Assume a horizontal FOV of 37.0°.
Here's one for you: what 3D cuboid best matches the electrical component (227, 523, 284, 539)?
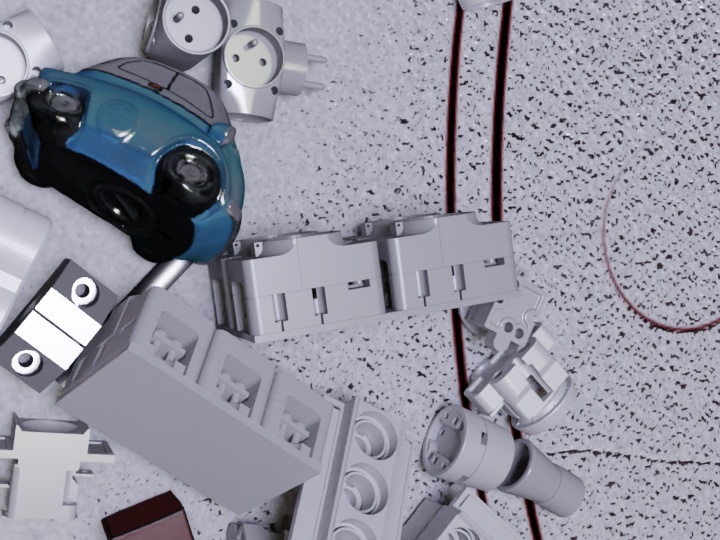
[{"bbox_3d":[-0.061,0.207,0.746,0.055,0.066,0.048,15,125,-28],"label":"electrical component"}]

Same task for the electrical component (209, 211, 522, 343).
[{"bbox_3d":[0.000,0.000,0.734,0.186,0.105,0.060,-9,95,-20],"label":"electrical component"}]

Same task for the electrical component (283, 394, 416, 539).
[{"bbox_3d":[-0.011,0.157,0.733,0.079,0.063,0.121,28,50,-20],"label":"electrical component"}]

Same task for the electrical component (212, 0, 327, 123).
[{"bbox_3d":[-0.060,-0.140,0.739,0.079,0.044,0.077,5,90,-21],"label":"electrical component"}]

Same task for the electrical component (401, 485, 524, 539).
[{"bbox_3d":[0.088,0.225,0.798,0.121,0.063,0.078,45,77,-16],"label":"electrical component"}]

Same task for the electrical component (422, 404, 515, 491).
[{"bbox_3d":[0.081,0.133,0.798,0.047,0.055,0.055,24,83,-24],"label":"electrical component"}]

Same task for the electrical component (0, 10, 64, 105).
[{"bbox_3d":[-0.240,-0.142,0.671,0.077,0.044,0.079,-34,103,-16],"label":"electrical component"}]

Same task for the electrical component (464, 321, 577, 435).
[{"bbox_3d":[0.126,0.087,0.811,0.078,0.058,0.057,-46,103,-13],"label":"electrical component"}]

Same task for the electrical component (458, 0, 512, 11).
[{"bbox_3d":[0.105,-0.239,0.798,0.079,0.044,0.077,-15,97,-20],"label":"electrical component"}]

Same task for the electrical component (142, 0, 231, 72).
[{"bbox_3d":[-0.111,-0.173,0.701,0.044,0.077,0.079,14,87,-20],"label":"electrical component"}]

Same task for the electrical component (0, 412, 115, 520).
[{"bbox_3d":[-0.204,0.128,0.696,0.081,0.042,0.063,6,93,-20],"label":"electrical component"}]

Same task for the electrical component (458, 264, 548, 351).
[{"bbox_3d":[0.103,0.027,0.800,0.048,0.055,0.066,28,82,-19],"label":"electrical component"}]

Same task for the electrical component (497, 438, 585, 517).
[{"bbox_3d":[0.141,0.163,0.828,0.065,0.044,0.044,32,81,-23],"label":"electrical component"}]

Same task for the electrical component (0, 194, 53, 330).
[{"bbox_3d":[-0.255,0.014,0.666,0.074,0.052,0.138,28,82,-19],"label":"electrical component"}]

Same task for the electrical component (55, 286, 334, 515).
[{"bbox_3d":[-0.103,0.084,0.696,0.150,0.089,0.061,37,41,-23],"label":"electrical component"}]
